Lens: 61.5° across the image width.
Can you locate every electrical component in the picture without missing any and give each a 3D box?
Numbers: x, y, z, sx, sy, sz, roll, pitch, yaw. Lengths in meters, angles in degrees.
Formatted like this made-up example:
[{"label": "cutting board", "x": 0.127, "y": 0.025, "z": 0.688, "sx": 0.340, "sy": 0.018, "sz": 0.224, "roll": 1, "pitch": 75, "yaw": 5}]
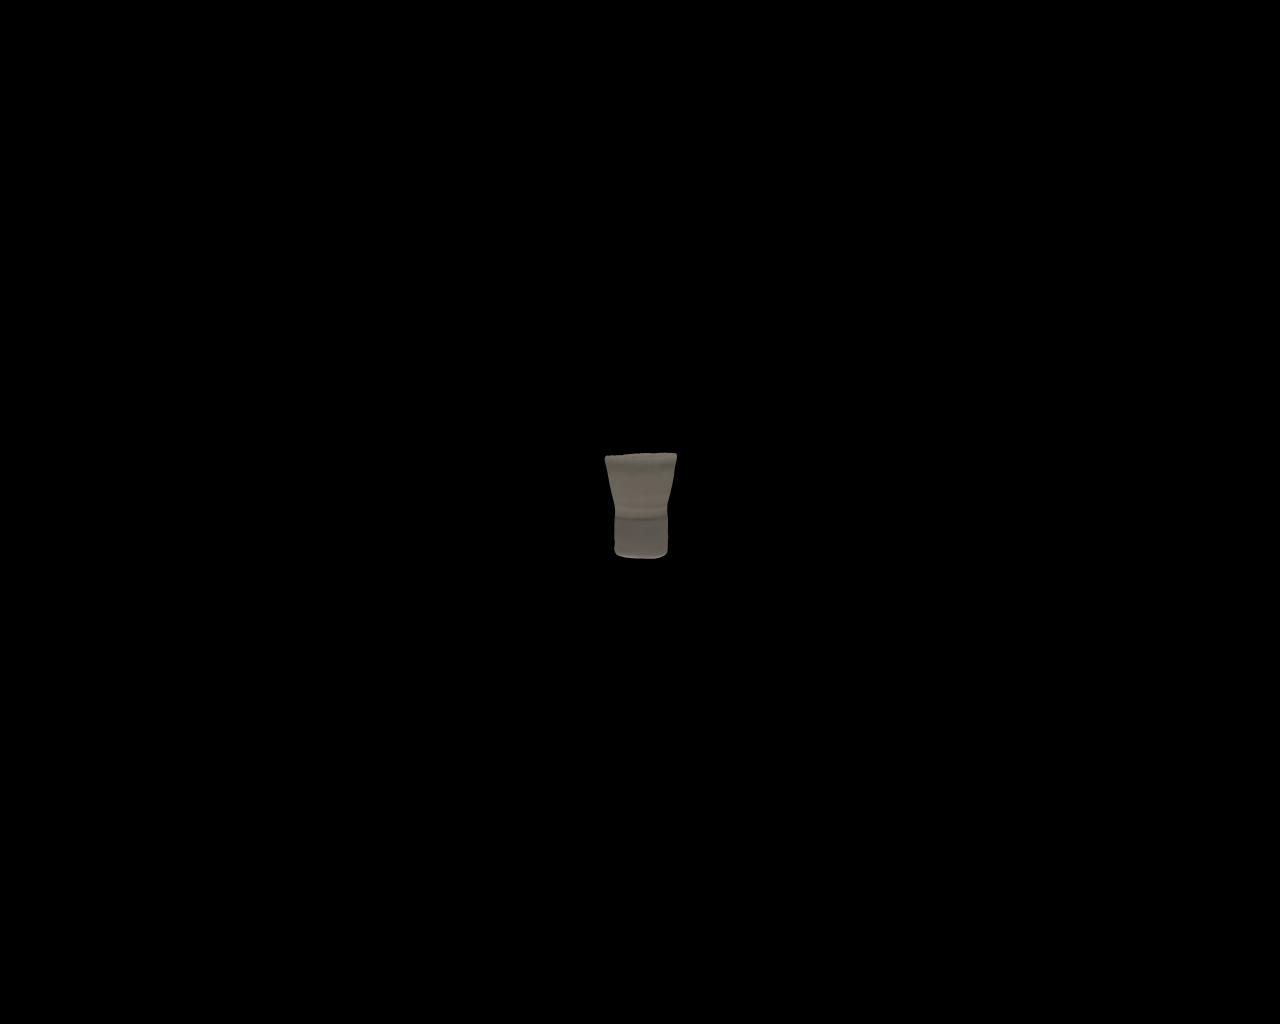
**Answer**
[{"label": "electrical component", "x": 0.001, "y": -0.003, "z": 0.650, "sx": 0.044, "sy": 0.065, "sz": 0.044, "roll": 0, "pitch": 7, "yaw": 0}]
